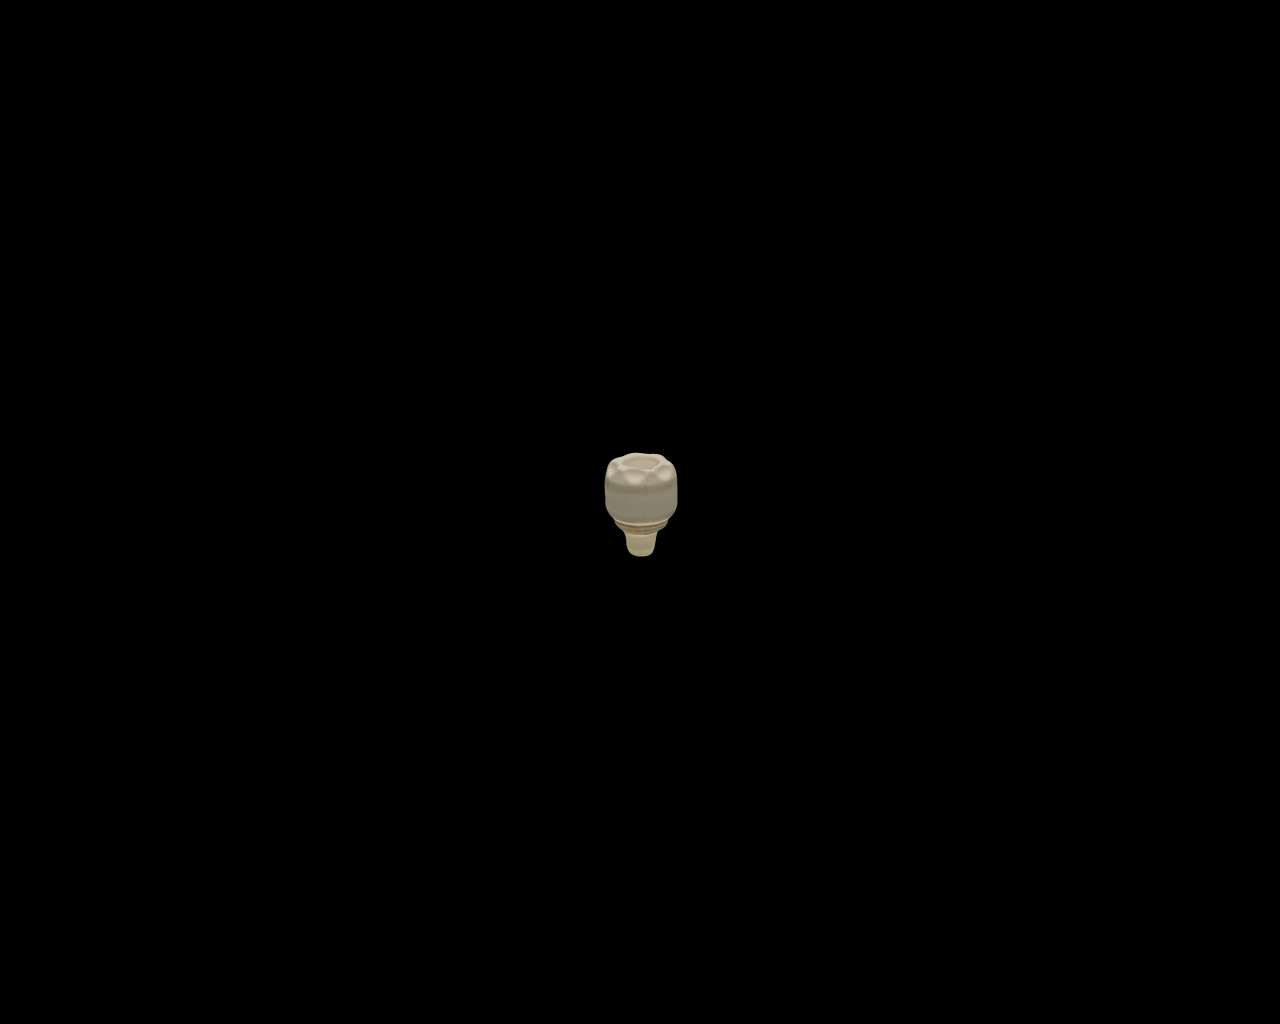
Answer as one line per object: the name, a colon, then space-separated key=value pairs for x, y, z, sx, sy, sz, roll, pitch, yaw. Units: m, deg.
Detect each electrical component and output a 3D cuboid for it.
electrical component: x=0.001 y=-0.003 z=0.650 sx=0.043 sy=0.062 sz=0.043 roll=0 pitch=20 yaw=0
